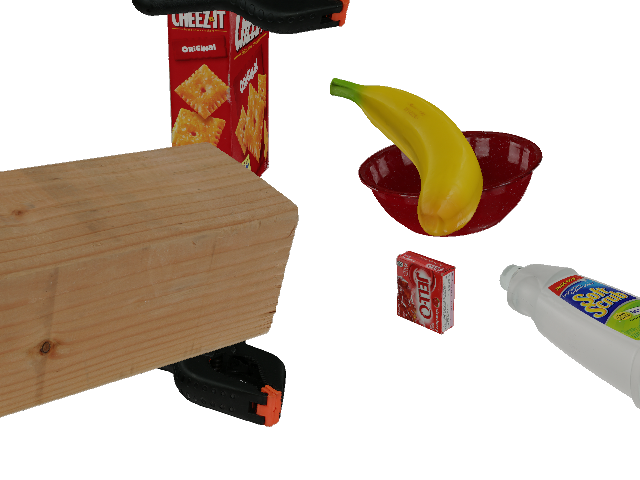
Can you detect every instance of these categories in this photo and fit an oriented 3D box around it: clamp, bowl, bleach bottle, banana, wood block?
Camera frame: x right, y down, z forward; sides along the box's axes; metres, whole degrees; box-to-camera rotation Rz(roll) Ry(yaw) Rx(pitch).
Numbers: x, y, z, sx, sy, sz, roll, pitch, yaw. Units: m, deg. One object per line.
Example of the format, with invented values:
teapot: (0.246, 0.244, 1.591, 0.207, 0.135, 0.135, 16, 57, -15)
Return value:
clamp: (-0.086, 0.102, 0.921, 0.164, 0.036, 0.210, -9, 22, -39)
bowl: (0.117, -0.046, 0.949, 0.162, 0.055, 0.162, -8, 23, 3)
bleach bottle: (0.259, 0.078, 1.042, 0.102, 0.068, 0.251, -16, 25, -26)
clamp: (-0.060, -0.220, 0.876, 0.171, 0.120, 0.039, 11, -26, -5)
banana: (0.064, -0.054, 0.675, 0.069, 0.037, 0.198, -6, 31, -15)
wood block: (-0.122, 0.016, 0.569, 0.205, 0.091, 0.090, -14, 39, -43)

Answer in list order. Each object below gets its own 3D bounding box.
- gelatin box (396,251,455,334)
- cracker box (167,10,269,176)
gelatin box: (0.132, 0.065, 1.348, 0.073, 0.089, 0.030, 22, 36, 39)
cracker box: (-0.098, -0.154, 1.086, 0.072, 0.214, 0.164, 5, 22, 9)
